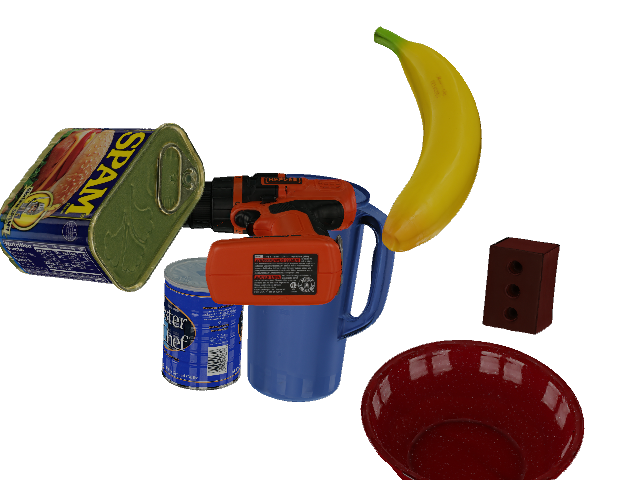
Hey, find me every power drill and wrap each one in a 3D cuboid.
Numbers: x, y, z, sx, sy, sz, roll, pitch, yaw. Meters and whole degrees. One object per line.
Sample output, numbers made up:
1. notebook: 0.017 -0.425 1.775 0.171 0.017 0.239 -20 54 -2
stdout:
1. power drill: -0.056 -0.009 0.899 0.184 0.057 0.187 -2 23 -3

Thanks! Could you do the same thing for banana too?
1. banana: 0.070 -0.065 0.687 0.069 0.198 0.037 1 -42 -1

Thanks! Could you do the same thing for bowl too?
1. bowl: 0.110 0.145 0.792 0.162 0.055 0.162 -1 35 0

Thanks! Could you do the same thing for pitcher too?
1. pitcher: -0.012 0.055 1.192 0.144 0.243 0.149 -1 18 -18

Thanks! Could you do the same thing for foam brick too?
1. foam brick: 0.184 0.041 0.978 0.053 0.078 0.051 9 15 27

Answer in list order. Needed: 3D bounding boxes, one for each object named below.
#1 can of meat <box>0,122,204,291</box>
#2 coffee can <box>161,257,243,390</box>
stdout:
1. can of meat: -0.131 -0.022 0.631 0.084 0.102 0.057 4 -41 32
2. coffee can: -0.149 0.104 1.354 0.103 0.140 0.103 4 19 -2
